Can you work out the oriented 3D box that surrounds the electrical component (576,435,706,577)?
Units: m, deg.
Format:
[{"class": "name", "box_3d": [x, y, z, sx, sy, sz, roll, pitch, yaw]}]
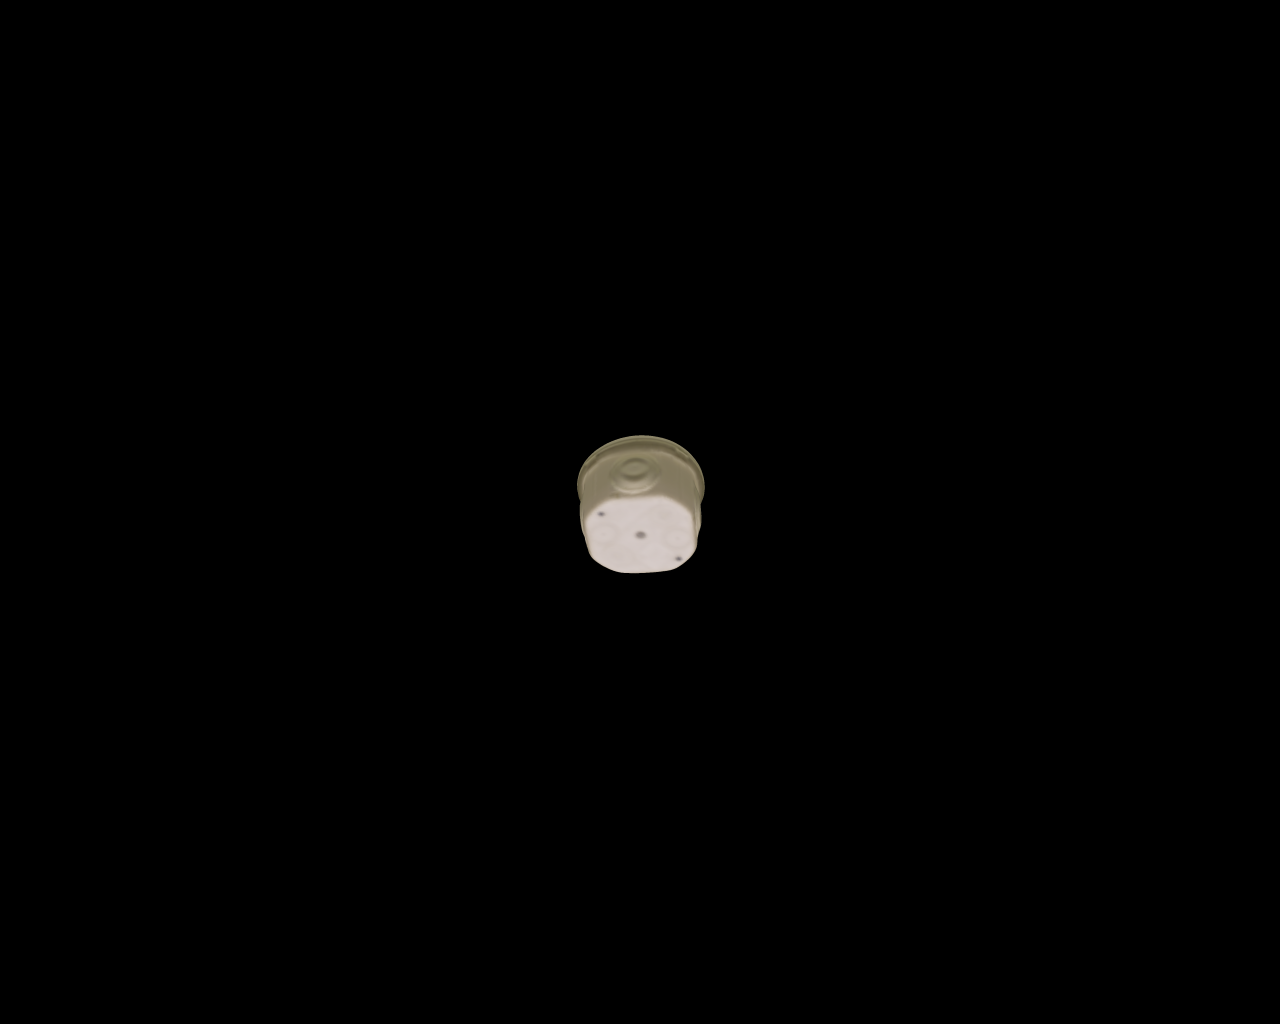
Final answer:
[{"class": "electrical component", "box_3d": [0.001, -0.003, 0.650, 0.080, 0.080, 0.051, 0, 44, 0]}]
